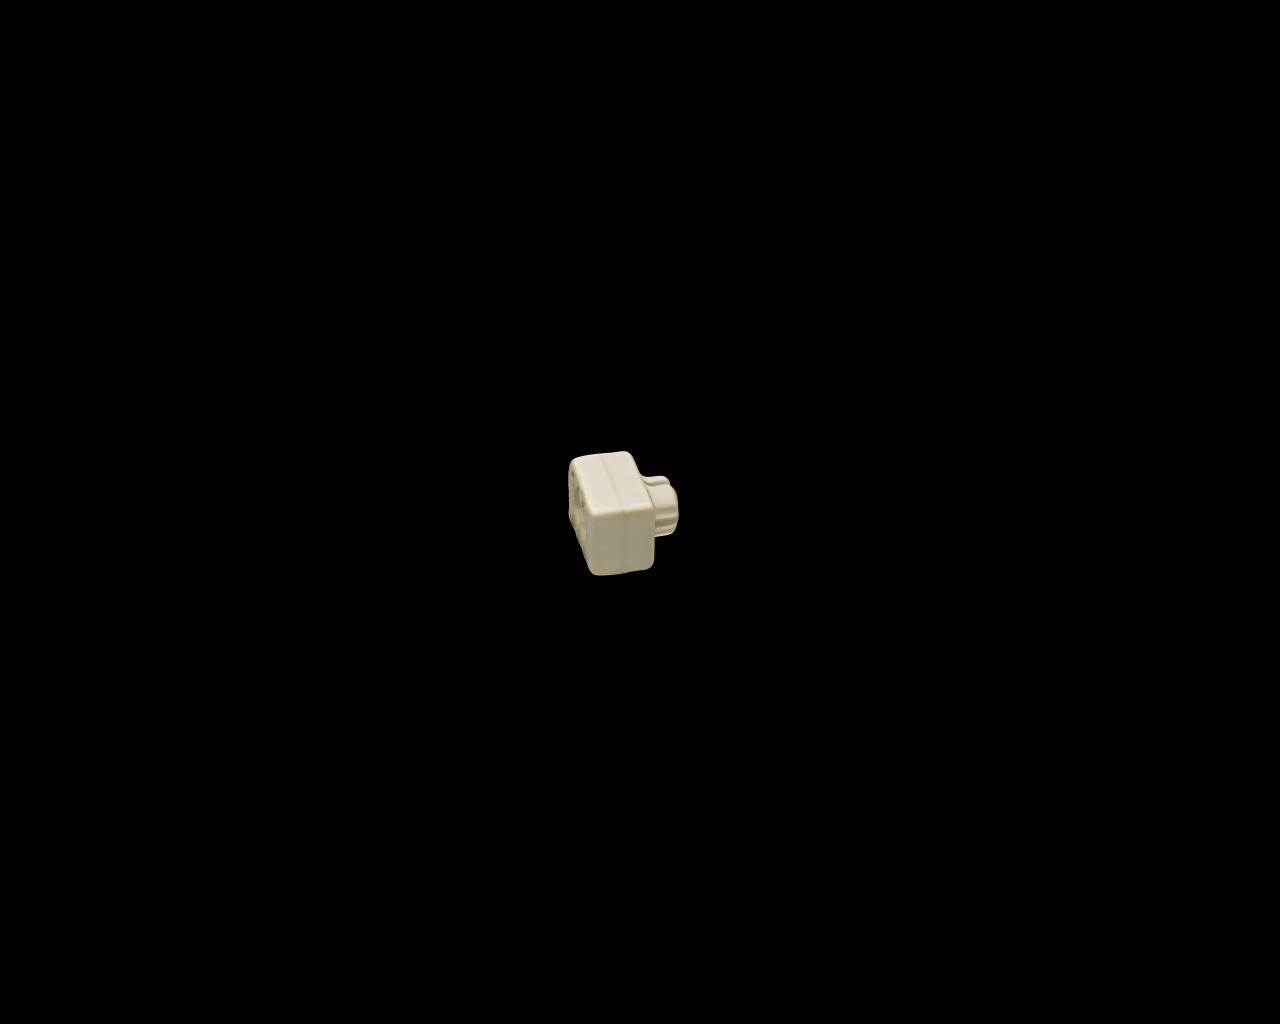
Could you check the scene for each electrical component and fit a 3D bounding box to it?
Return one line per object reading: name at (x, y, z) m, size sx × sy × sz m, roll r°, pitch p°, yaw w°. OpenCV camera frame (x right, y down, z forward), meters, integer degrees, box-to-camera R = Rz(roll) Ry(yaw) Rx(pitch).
electrical component at (0.001, -0.003, 0.650) m, size 0.077 × 0.047 × 0.066 m, roll -8°, pitch 36°, yaw -11°
